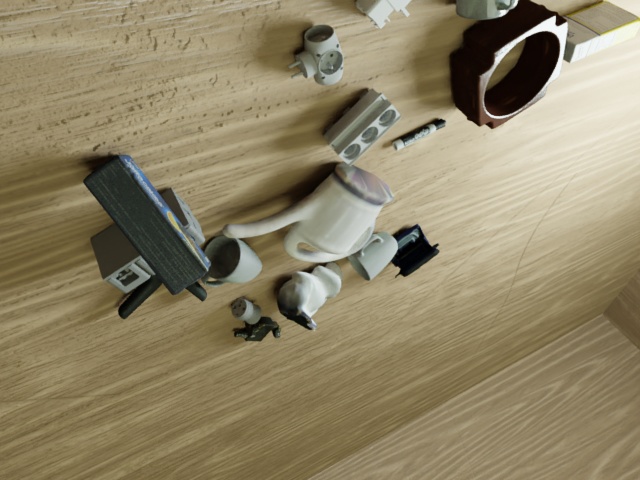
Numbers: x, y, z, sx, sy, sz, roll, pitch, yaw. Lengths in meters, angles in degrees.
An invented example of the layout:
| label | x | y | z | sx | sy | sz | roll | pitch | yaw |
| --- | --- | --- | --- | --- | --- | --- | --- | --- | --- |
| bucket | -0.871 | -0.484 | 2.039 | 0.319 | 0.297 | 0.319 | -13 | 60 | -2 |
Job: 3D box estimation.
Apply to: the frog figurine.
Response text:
| label | x | y | z | sx | sy | sz | roll | pitch | yaw |
| --- | --- | --- | --- | --- | --- | --- | --- | --- | --- |
| frog figurine | -0.021 | 0.110 | 1.159 | 0.135 | 0.123 | 0.162 | 52 | 55 | -47 |

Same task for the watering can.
| label | x | y | z | sx | sy | sz | roll | pitch | yaw |
| --- | --- | --- | --- | --- | --- | --- | --- | --- | --- |
| watering can | 0.003 | -0.048 | 0.963 | 0.346 | 0.106 | 0.221 | 13 | 121 | -48 |
